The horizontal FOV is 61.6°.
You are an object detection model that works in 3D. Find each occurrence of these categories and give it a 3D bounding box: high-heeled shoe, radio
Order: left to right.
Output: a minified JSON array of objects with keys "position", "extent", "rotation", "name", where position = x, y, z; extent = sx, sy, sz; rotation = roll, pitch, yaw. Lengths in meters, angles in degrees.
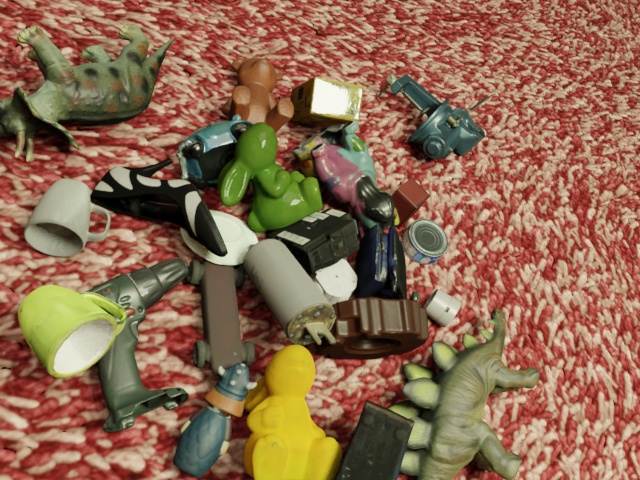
[{"position":[-0.253,-0.037,0.827],"extent":[0.145,0.086,0.249],"rotation":[-32,59,-13],"name":"high-heeled shoe"},{"position":[0.052,0.328,0.689],"extent":[0.073,0.131,0.229],"rotation":[17,68,15],"name":"radio"}]

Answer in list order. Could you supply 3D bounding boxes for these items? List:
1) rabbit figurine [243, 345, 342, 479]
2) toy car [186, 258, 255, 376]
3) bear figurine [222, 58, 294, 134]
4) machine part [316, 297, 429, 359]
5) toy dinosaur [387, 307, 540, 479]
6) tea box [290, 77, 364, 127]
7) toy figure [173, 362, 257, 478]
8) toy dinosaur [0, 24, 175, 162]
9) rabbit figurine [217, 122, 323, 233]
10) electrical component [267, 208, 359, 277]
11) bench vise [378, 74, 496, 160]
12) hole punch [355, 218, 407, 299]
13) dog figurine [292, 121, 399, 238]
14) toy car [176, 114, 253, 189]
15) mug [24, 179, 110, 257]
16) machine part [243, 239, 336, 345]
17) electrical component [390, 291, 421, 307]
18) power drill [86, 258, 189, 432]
[{"position":[-0.041,0.229,0.733],"extent":[0.122,0.162,0.173],"rotation":[6,81,-16],"name":"rabbit figurine"},{"position":[-0.153,0.113,0.820],"extent":[0.089,0.053,0.202],"rotation":[7,55,-29],"name":"toy car"},{"position":[-0.115,-0.289,1.028],"extent":[0.120,0.132,0.196],"rotation":[15,63,-18],"name":"bear figurine"},{"position":[0.078,0.141,0.825],"extent":[0.179,0.179,0.056],"rotation":[4,63,-19],"name":"machine part"},{"position":[0.204,0.286,0.832],"extent":[0.199,0.105,0.471],"rotation":[27,58,4],"name":"toy dinosaur"},{"position":[0.006,-0.258,1.026],"extent":[0.098,0.170,0.068],"rotation":[5,95,-20],"name":"tea box"},{"position":[-0.142,0.239,0.731],"extent":[0.064,0.058,0.154],"rotation":[36,70,-20],"name":"toy figure"},{"position":[-0.374,-0.257,0.920],"extent":[0.405,0.131,0.192],"rotation":[-27,98,-41],"name":"toy dinosaur"},{"position":[-0.098,-0.109,0.910],"extent":[0.159,0.121,0.170],"rotation":[-25,113,-5],"name":"rabbit figurine"},{"position":[-0.002,-0.003,0.907],"extent":[0.134,0.058,0.115],"rotation":[-30,33,-30],"name":"electrical component"},{"position":[0.244,-0.278,1.164],"extent":[0.240,0.129,0.224],"rotation":[44,55,0],"name":"bench vise"},{"position":[0.098,0.044,0.915],"extent":[0.092,0.115,0.142],"rotation":[-2,57,14],"name":"hole punch"},{"position":[0.058,-0.099,0.999],"extent":[0.108,0.192,0.219],"rotation":[-36,108,-16],"name":"dog figurine"},{"position":[-0.177,-0.160,0.952],"extent":[0.162,0.109,0.103],"rotation":[-18,42,-16],"name":"toy car"},{"position":[-0.373,-0.039,0.809],"extent":[0.110,0.080,0.107],"rotation":[5,51,-11],"name":"mug"},{"position":[-0.050,0.072,0.796],"extent":[0.079,0.079,0.243],"rotation":[-12,39,-26],"name":"machine part"},{"position":[0.150,0.128,0.946],"extent":[0.063,0.021,0.094],"rotation":[18,56,-11],"name":"electrical component"},{"position":[-0.257,0.142,0.748],"extent":[0.232,0.086,0.207],"rotation":[-20,74,-28],"name":"power drill"}]
